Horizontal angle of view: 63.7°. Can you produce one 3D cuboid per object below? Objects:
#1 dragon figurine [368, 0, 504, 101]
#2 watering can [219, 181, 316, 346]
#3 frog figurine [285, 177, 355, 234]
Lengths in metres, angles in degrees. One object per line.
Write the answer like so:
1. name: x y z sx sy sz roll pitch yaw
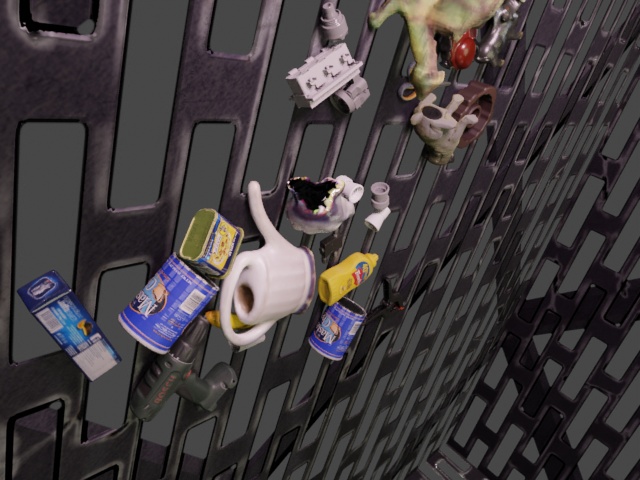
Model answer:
1. dragon figurine: 0.229 -0.450 0.904 0.122 0.246 0.403 -4 123 -44
2. watering can: -0.097 0.052 1.043 0.225 0.105 0.344 -3 112 -48
3. frog figurine: 0.003 -0.054 1.068 0.137 0.125 0.156 -16 151 2
